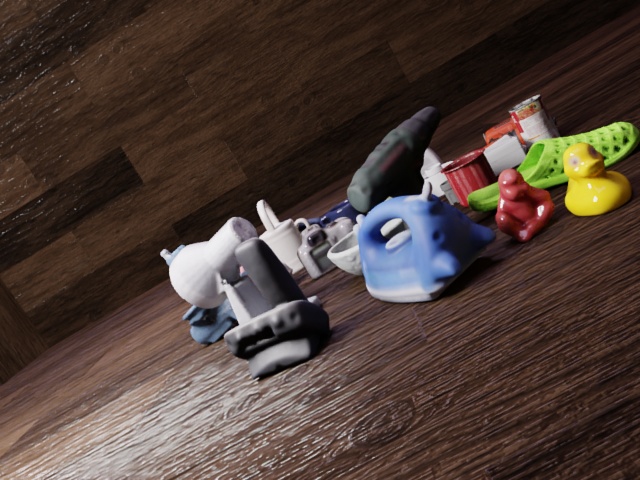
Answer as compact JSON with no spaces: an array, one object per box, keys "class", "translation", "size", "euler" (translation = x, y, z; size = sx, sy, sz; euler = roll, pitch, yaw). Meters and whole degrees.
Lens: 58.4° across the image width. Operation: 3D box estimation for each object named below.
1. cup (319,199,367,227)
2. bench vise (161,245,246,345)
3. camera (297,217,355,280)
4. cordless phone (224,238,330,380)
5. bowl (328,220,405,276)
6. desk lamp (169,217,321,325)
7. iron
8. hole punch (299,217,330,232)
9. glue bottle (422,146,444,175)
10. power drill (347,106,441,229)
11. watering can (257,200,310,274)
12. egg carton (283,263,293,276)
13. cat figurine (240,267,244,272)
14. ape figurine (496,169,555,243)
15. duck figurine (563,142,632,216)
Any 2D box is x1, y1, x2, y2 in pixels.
[{"class":"cup","translation":[0.066,-0.039,1.353],"size":[0.117,0.095,0.092],"euler":[-28,9,15]},{"class":"bench vise","translation":[-0.213,0.086,1.172],"size":[0.207,0.220,0.121],"euler":[-30,9,3]},{"class":"camera","translation":[0.012,0.005,1.269],"size":[0.143,0.101,0.136],"euler":[-32,9,-6]},{"class":"cordless phone","translation":[-0.086,0.093,0.831],"size":[0.147,0.185,0.094],"euler":[-28,10,19]},{"class":"bowl","translation":[0.101,0.015,1.008],"size":[0.167,0.075,0.167],"euler":[-30,9,6]},{"class":"desk lamp","translation":[-0.140,0.075,1.015],"size":[0.202,0.213,0.118],"euler":[-25,11,32]},{"class":"iron","translation":[0.113,0.003,0.817],"size":[0.119,0.141,0.257],"euler":[-36,11,-31]},{"class":"hole punch","translation":[-0.005,-0.024,1.509],"size":[0.108,0.091,0.101],"euler":[-23,12,39]},{"class":"glue bottle","translation":[0.257,-0.220,1.463],"size":[0.078,0.173,0.037],"euler":[-25,11,32]},{"class":"power drill","translation":[0.157,-0.083,0.928],"size":[0.230,0.208,0.075],"euler":[-36,11,-29]},{"class":"watering can","translation":[-0.110,-0.008,1.432],"size":[0.173,0.194,0.100],"euler":[-32,9,-10]},{"class":"egg carton","translation":[-0.129,0.107,1.265],"size":[0.107,0.069,0.151],"euler":[-20,14,49]},{"class":"cat figurine","translation":[-0.217,0.104,1.412],"size":[0.127,0.118,0.067],"euler":[-24,12,37]},{"class":"ape figurine","translation":[0.269,-0.053,0.775],"size":[0.077,0.092,0.076],"euler":[-27,10,21]},{"class":"duck figurine","translation":[0.341,-0.085,0.733],"size":[0.077,0.086,0.104],"euler":[-29,9,10]}]
